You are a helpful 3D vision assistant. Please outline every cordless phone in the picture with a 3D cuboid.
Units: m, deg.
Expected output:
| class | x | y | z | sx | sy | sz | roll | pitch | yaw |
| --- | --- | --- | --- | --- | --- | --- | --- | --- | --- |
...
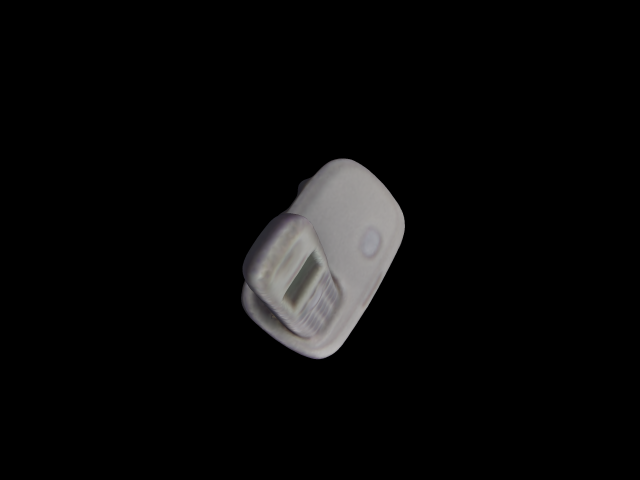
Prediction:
| class | x | y | z | sx | sy | sz | roll | pitch | yaw |
| --- | --- | --- | --- | --- | --- | --- | --- | --- | --- |
| cordless phone | 0.004 | 0.001 | 0.400 | 0.094 | 0.185 | 0.148 | 27 | 76 | 8 |
